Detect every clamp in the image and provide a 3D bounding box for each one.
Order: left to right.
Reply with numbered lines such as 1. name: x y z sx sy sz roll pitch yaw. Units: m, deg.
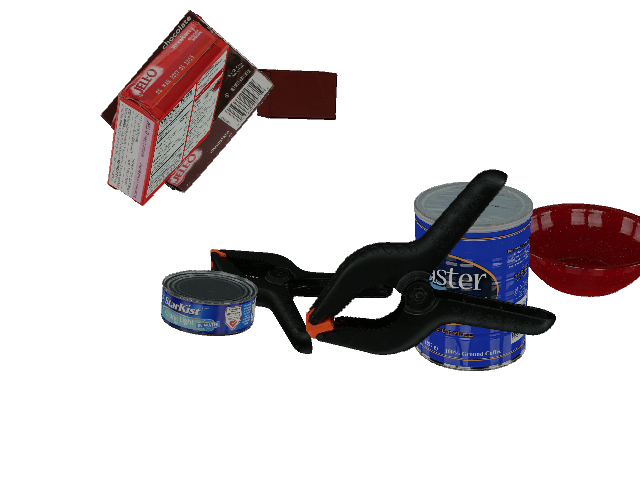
1. clamp: -0.046 0.057 1.187 0.210 0.036 0.164 16 30 25
2. clamp: 0.076 0.039 0.740 0.171 0.120 0.039 -28 5 9

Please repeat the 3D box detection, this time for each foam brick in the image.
1. foam brick: -0.026 -0.158 1.157 0.078 0.051 0.053 -1 11 -18

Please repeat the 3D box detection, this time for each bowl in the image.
1. bowl: 0.288 0.016 1.165 0.162 0.055 0.162 -1 27 0

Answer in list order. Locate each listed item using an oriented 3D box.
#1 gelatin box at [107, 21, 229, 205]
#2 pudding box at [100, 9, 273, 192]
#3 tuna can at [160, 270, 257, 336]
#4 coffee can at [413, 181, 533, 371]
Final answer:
1. gelatin box: -0.090 -0.073 0.623 0.030 0.073 0.089 32 -34 6
2. pudding box: -0.104 -0.108 0.827 0.090 0.113 0.039 44 4 29
3. tuna can: -0.101 0.056 0.961 0.086 0.034 0.086 6 16 -2
4. coffee can: 0.135 0.030 0.953 0.103 0.140 0.103 -2 24 1
